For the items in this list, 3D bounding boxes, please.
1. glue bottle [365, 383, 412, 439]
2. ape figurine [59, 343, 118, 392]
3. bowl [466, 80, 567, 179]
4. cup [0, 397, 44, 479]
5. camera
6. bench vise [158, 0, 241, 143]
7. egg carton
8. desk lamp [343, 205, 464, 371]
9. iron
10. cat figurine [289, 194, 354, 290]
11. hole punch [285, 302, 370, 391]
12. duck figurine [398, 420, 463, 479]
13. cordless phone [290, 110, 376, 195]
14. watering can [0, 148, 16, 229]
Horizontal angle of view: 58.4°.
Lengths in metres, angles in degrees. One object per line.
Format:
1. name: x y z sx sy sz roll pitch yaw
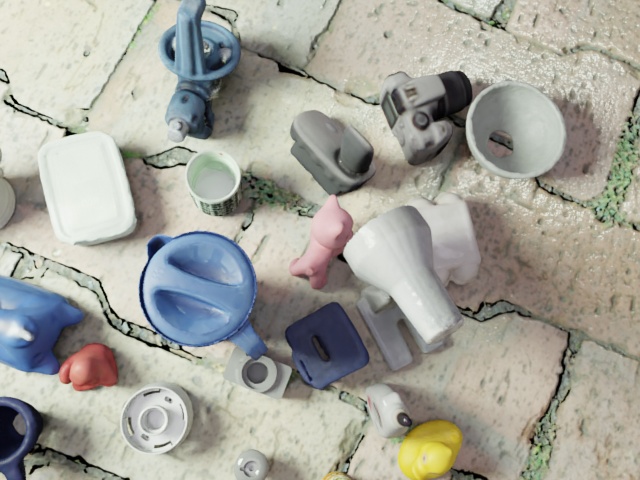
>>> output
1. glue bottle: 0.099 0.239 0.787 0.037 0.173 0.078 -19 81 -9
2. ape figurine: -0.322 0.181 0.795 0.078 0.092 0.076 24 77 0
3. bowl: 0.311 -0.170 0.943 0.167 0.074 0.167 1 78 -6
4. cup: -0.407 0.267 0.768 0.092 0.095 0.118 -23 82 -10
5. camera: 0.183 -0.215 0.925 0.137 0.100 0.143 -21 81 -10
6. bench vise: -0.174 -0.253 0.834 0.121 0.219 0.207 -4 79 -7
7. egg carton: 0.190 0.000 0.898 0.107 0.069 0.150 -11 80 -8
8. desk lamp: 0.119 0.072 0.802 0.118 0.213 0.203 -27 82 -10
9. iron: -0.470 0.096 0.772 0.258 0.141 0.119 20 77 -2
10. cat figurine: 0.008 0.003 0.853 0.067 0.117 0.128 28 77 0
11. hole punch: 0.008 0.157 0.836 0.101 0.091 0.108 -29 83 -11
12. duck figurine: 0.166 0.307 0.824 0.105 0.086 0.077 -35 84 -11
13. cordless phone: 0.025 -0.151 0.852 0.147 0.185 0.094 43 78 4
14. watering can: -0.506 -0.066 0.774 0.101 0.194 0.173 16 77 -2
